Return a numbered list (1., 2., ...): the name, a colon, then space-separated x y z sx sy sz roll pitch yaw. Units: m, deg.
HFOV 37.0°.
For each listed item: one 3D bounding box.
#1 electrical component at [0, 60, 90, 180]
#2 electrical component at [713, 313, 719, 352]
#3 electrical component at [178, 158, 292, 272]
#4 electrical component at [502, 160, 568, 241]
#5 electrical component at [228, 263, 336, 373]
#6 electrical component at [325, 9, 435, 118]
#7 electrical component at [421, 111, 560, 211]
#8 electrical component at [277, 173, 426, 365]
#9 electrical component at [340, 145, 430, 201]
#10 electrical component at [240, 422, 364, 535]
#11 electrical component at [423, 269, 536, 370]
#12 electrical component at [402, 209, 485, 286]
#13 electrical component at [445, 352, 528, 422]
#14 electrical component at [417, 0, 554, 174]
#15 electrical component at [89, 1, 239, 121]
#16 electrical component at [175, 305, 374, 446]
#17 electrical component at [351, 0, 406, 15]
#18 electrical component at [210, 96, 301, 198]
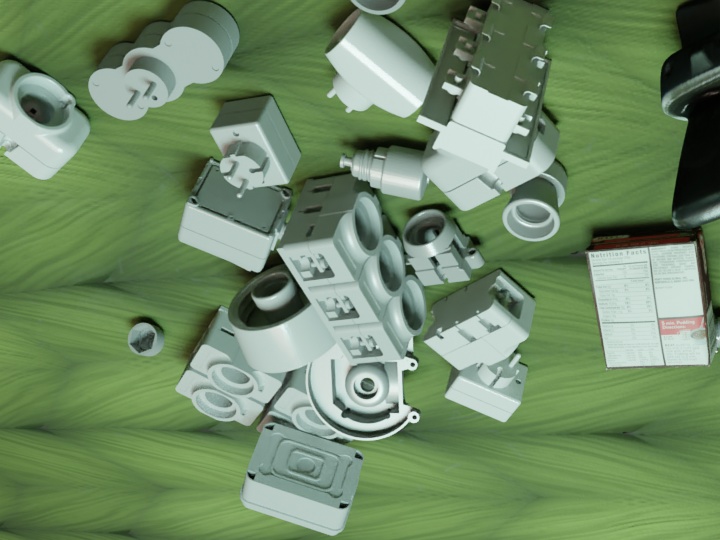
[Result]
1. electrical component: -0.288 -0.132 0.934 0.095 0.053 0.059 39 135 -21
2. electrical component: 0.293 0.054 0.920 0.078 0.040 0.040 -6 133 26
3. electrical component: -0.105 -0.043 0.954 0.096 0.061 0.061 22 139 -3
4. electrical component: 0.139 -0.057 0.849 0.045 0.055 0.045 11 138 10
5. electrical component: -0.071 0.036 0.996 0.108 0.108 0.060 -7 127 27
6. electrical component: 0.006 -0.146 0.813 0.077 0.043 0.079 37 136 -18
7. electrical component: 0.096 -0.095 0.825 0.095 0.053 0.059 -26 122 40
8. electrical component: 0.000 0.000 0.938 0.062 0.089 0.150 -8 132 28
9. electrical component: 0.023 -0.082 0.878 0.078 0.040 0.040 12 138 9
10. electrical component: -0.060 0.217 1.111 0.113 0.078 0.057 18 136 2
11. electrical component: 0.111 0.049 0.977 0.056 0.050 0.089 40 135 -21
12. electrical component: 0.066 -0.020 0.926 0.066 0.048 0.055 -8 140 28
13. electrical component: 0.128 0.097 1.026 0.066 0.047 0.076 23 138 -3
14. electrical component: 0.093 -0.133 0.734 0.079 0.121 0.063 23 136 -4
15. electrical component: -0.162 -0.154 0.847 0.138 0.073 0.052 -18 127 35
16. electrical component: -0.090 0.128 1.134 0.186 0.060 0.105 28 138 -9
17. electrical component: 0.017 -0.208 0.733 0.045 0.055 0.045 11 138 10
18. electrical component: -0.091 -0.092 0.883 0.047 0.076 0.065 -4 133 25
